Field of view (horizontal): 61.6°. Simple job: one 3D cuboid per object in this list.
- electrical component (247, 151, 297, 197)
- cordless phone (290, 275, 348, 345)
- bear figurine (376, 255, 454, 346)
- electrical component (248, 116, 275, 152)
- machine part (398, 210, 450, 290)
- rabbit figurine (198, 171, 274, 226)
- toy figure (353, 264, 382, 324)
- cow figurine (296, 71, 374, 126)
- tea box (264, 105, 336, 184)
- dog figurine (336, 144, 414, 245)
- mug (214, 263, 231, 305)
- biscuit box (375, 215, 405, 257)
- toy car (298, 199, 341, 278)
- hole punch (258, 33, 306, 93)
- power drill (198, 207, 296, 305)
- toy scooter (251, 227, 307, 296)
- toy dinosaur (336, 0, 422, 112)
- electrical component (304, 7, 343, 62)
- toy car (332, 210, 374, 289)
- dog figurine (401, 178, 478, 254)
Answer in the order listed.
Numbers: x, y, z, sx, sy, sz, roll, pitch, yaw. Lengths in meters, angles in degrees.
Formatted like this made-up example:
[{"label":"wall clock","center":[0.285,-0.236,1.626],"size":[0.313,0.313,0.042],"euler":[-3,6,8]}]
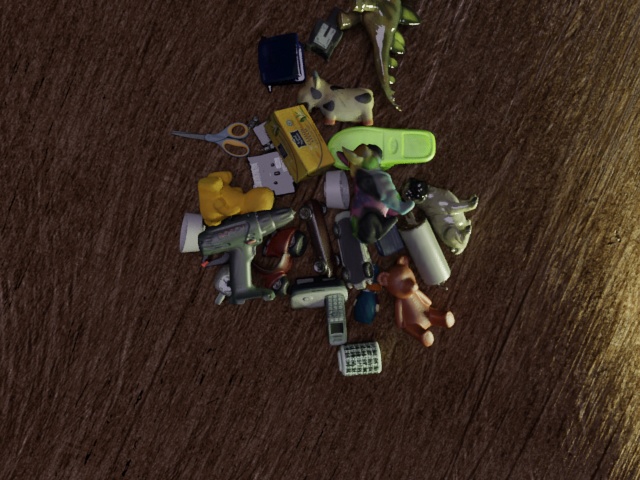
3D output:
[{"label":"electrical component","center":[-0.110,-0.165,1.353],"size":[0.134,0.058,0.114],"euler":[-9,96,-3]},{"label":"cordless phone","center":[0.000,0.186,1.372],"size":[0.147,0.089,0.184],"euler":[-6,105,-3]},{"label":"bear figurine","center":[0.234,0.146,1.344],"size":[0.120,0.132,0.195],"euler":[-32,115,-25]},{"label":"electrical component","center":[-0.136,-0.266,1.351],"size":[0.078,0.045,0.102],"euler":[-25,95,0]},{"label":"machine part","center":[0.264,0.027,1.357],"size":[0.079,0.079,0.243],"euler":[-30,111,-1]},{"label":"rabbit figurine","center":[-0.196,-0.083,1.288],"size":[0.173,0.122,0.162],"euler":[-1,98,2]},{"label":"toy figure","center":[0.125,0.138,1.385],"size":[0.064,0.058,0.154],"euler":[14,87,-10]},{"label":"cow figurine","center":[0.037,-0.349,1.338],"size":[0.195,0.085,0.127],"euler":[3,99,-1]},{"label":"tea box","center":[-0.050,-0.234,1.305],"size":[0.098,0.068,0.169],"euler":[-27,85,-38]},{"label":"dog figurine","center":[0.103,-0.121,1.281],"size":[0.191,0.108,0.219],"euler":[-43,94,-5]},{"label":"mug","center":[-0.232,0.111,1.336],"size":[0.081,0.107,0.109],"euler":[37,89,-3]},{"label":"biscuit box","center":[0.150,-0.059,1.373],"size":[0.063,0.059,0.202],"euler":[-21,94,-4]},{"label":"toy car","center":[-0.003,-0.004,1.352],"size":[0.053,0.089,0.202],"euler":[-13,95,28]},{"label":"hole punch","center":[-0.096,-0.442,1.324],"size":[0.116,0.092,0.142],"euler":[-6,97,1]},{"label":"power drill","center":[-0.156,0.039,1.241],"size":[0.232,0.086,0.207],"euler":[-10,105,-8]},{"label":"toy scooter","center":[-0.118,0.044,1.354],"size":[0.135,0.075,0.184],"euler":[16,77,24]},{"label":"toy dinosaur","center":[0.147,-0.554,1.301],"size":[0.198,0.105,0.470],"euler":[0,95,-23]},{"label":"electrical component","center":[0.018,-0.518,1.345],"size":[0.075,0.048,0.119],"euler":[25,91,-5]},{"label":"toy car","center":[0.085,0.025,1.360],"size":[0.074,0.056,0.201],"euler":[-14,84,21]},{"label":"dog figurine","center":[0.291,-0.062,1.373],"size":[0.191,0.121,0.172],"euler":[11,90,10]}]
